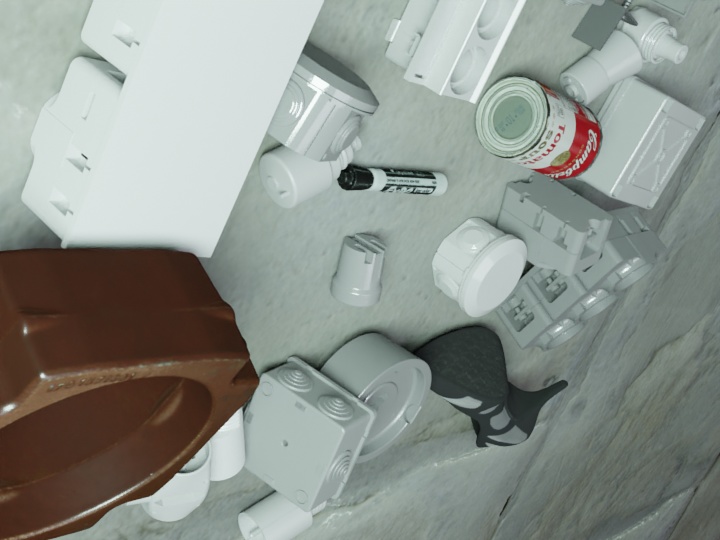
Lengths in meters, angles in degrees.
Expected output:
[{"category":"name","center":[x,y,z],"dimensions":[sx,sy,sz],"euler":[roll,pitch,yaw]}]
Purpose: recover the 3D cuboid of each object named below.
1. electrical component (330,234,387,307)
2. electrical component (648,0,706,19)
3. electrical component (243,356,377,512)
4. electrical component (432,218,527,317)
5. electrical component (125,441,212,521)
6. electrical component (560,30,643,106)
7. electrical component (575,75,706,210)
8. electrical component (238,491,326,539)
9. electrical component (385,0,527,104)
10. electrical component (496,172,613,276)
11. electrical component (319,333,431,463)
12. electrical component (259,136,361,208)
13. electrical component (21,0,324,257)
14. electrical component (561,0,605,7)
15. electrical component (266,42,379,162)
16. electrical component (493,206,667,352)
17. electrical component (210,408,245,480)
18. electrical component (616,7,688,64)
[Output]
[{"category":"electrical component","center":[0.000,0.000,0.841],"dimensions":[0.040,0.040,0.046],"euler":[-15,126,-43]},{"category":"electrical component","center":[0.277,-0.264,0.926],"dimensions":[0.064,0.042,0.081],"euler":[-6,124,-47]},{"category":"electrical component","center":[-0.047,0.131,0.854],"dimensions":[0.048,0.100,0.099],"euler":[-18,136,-59]},{"category":"electrical component","center":[0.106,-0.003,0.957],"dimensions":[0.080,0.051,0.080],"euler":[-31,142,-29]},{"category":"electrical component","center":[-0.153,0.151,0.786],"dimensions":[0.079,0.043,0.077],"euler":[-4,145,-22]},{"category":"electrical component","center":[0.205,-0.171,0.929],"dimensions":[0.065,0.044,0.044],"euler":[-37,145,-13]},{"category":"electrical component","center":[0.268,-0.121,1.039],"dimensions":[0.109,0.056,0.108],"euler":[7,115,-53]},{"category":"electrical component","center":[-0.064,0.217,0.965],"dimensions":[0.081,0.043,0.043],"euler":[-27,139,-34]},{"category":"electrical component","center":[0.071,-0.184,0.729],"dimensions":[0.079,0.063,0.121],"euler":[1,120,-51]},{"category":"electrical component","center":[0.173,-0.039,0.969],"dimensions":[0.050,0.089,0.055],"euler":[-23,137,-37]},{"category":"electrical component","center":[0.002,0.104,0.923],"dimensions":[0.108,0.060,0.108],"euler":[-32,142,-29]},{"category":"electrical component","center":[-0.032,-0.072,0.730],"dimensions":[0.078,0.040,0.040],"euler":[-30,141,-30]},{"category":"electrical component","center":[-0.103,-0.104,0.594],"dimensions":[0.105,0.060,0.186],"euler":[3,119,-52]},{"category":"electrical component","center":[0.160,-0.246,0.791],"dimensions":[0.100,0.048,0.099],"euler":[-4,125,-48]},{"category":"electrical component","center":[-0.033,-0.106,0.662],"dimensions":[0.080,0.080,0.051],"euler":[10,118,-54]},{"category":"electrical component","center":[0.215,0.012,1.048],"dimensions":[0.089,0.061,0.150],"euler":[-12,152,-45]},{"category":"electrical component","center":[-0.110,0.117,0.813],"dimensions":[0.043,0.043,0.081],"euler":[-30,141,-31]},{"category":"electrical component","center":[0.257,-0.201,0.943],"dimensions":[0.043,0.062,0.043],"euler":[-31,142,-28]}]
